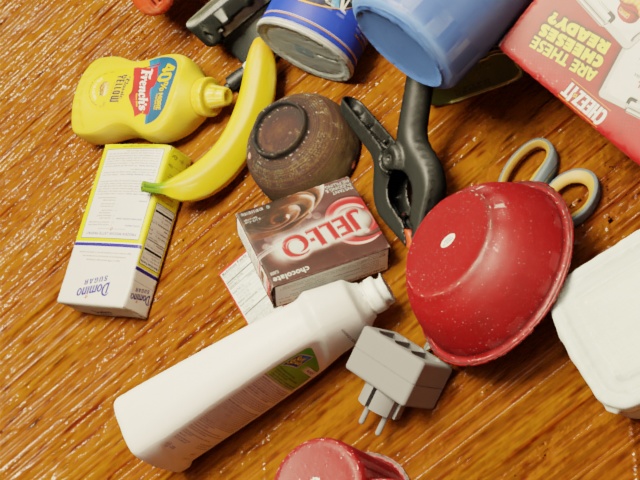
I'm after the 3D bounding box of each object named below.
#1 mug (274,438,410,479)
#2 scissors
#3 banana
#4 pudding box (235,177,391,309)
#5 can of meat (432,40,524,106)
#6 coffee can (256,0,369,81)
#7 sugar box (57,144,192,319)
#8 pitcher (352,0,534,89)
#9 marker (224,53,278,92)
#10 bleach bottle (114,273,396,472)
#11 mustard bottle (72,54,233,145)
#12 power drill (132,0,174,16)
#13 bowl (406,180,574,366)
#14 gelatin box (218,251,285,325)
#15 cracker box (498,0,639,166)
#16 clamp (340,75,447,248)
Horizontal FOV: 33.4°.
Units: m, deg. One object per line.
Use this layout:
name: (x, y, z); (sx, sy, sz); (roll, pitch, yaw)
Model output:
mug: (0.026, 0.199, 0.818); (0.117, 0.081, 0.093); (-10, 62, 28)
scissors: (0.161, 0.010, 0.868); (0.096, 0.016, 0.201); (15, 76, 36)
banana: (-0.091, -0.107, 1.054); (0.197, 0.069, 0.037); (-53, 20, -8)
pudding box: (-0.006, 0.001, 0.934); (0.113, 0.039, 0.090); (-20, 52, -11)
can of meat: (0.128, -0.176, 0.954); (0.102, 0.057, 0.084); (-18, 61, 25)
coffee can: (0.016, -0.239, 1.025); (0.103, 0.102, 0.140); (21, 79, 37)
sugar box: (-0.197, -0.011, 1.084); (0.093, 0.048, 0.176); (3, 73, 33)
pitcher: (0.136, -0.242, 0.859); (0.145, 0.149, 0.243); (37, 82, 28)
marker: (-0.050, -0.194, 1.098); (0.121, 0.020, 0.020); (-38, 53, 10)
bleach bottle: (-0.046, 0.107, 0.910); (0.251, 0.102, 0.068); (-31, 63, 8)
mustard bottle: (-0.173, -0.149, 1.127); (0.192, 0.058, 0.096); (3, 68, 33)
power drill: (-0.133, -0.326, 1.172); (0.188, 0.057, 0.184); (-36, 29, 7)
bowl: (0.117, 0.014, 0.831); (0.162, 0.055, 0.162); (-38, 36, 34)
gelatin box: (-0.042, 0.042, 0.971); (0.073, 0.030, 0.089); (-41, 52, 10)
cracker box: (0.268, -0.178, 0.801); (0.164, 0.072, 0.214); (45, 110, 18)
clamp: (0.065, -0.073, 0.937); (0.120, 0.039, 0.171); (-17, 74, 58)
